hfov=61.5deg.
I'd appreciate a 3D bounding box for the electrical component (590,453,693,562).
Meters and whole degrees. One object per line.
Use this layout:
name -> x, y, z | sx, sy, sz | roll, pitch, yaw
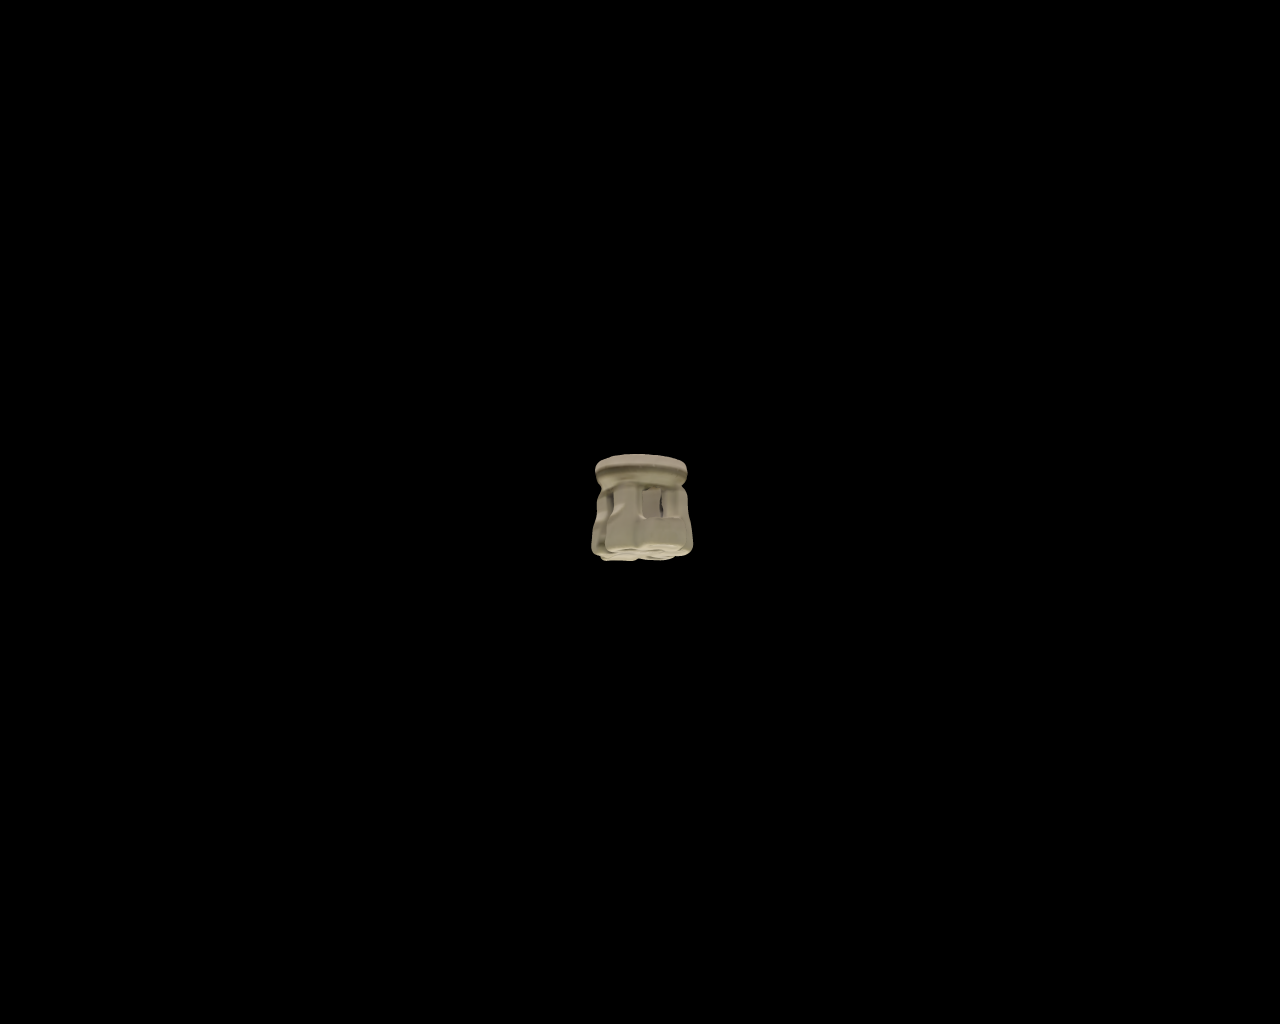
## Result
electrical component -> 0.001, -0.003, 0.650 | 0.058, 0.057, 0.078 | 4, -10, -23
